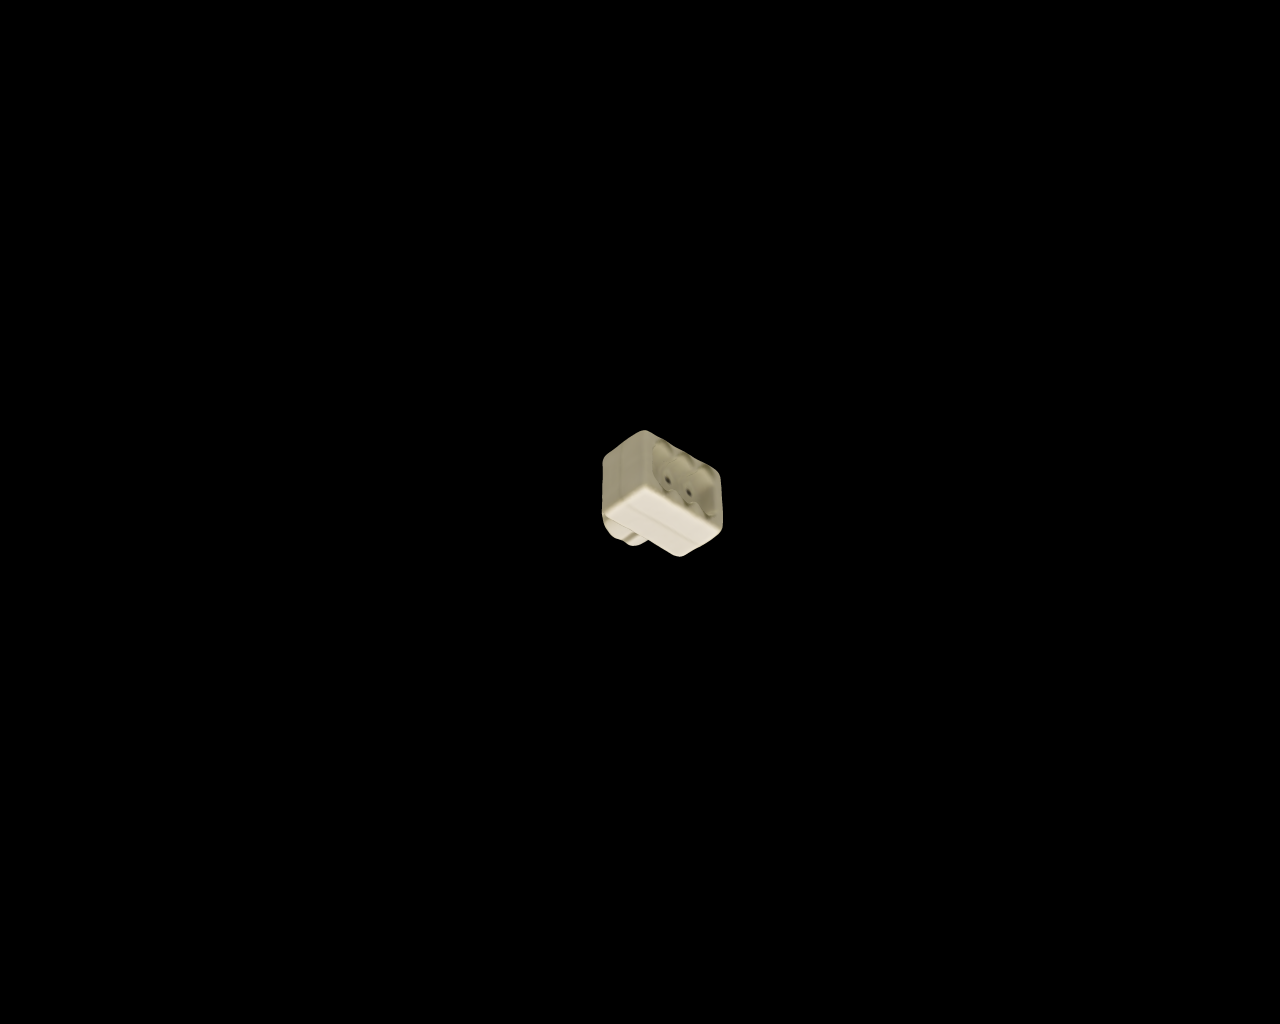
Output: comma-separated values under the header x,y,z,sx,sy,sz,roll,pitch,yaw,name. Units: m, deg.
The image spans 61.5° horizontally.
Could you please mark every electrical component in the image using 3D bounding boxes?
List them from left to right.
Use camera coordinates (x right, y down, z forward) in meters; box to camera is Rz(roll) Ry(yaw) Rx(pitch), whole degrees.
x,y,z,sx,sy,sz,roll,pitch,yaw,name
0.001,-0.003,0.650,0.065,0.047,0.076,29,-46,-33,electrical component
